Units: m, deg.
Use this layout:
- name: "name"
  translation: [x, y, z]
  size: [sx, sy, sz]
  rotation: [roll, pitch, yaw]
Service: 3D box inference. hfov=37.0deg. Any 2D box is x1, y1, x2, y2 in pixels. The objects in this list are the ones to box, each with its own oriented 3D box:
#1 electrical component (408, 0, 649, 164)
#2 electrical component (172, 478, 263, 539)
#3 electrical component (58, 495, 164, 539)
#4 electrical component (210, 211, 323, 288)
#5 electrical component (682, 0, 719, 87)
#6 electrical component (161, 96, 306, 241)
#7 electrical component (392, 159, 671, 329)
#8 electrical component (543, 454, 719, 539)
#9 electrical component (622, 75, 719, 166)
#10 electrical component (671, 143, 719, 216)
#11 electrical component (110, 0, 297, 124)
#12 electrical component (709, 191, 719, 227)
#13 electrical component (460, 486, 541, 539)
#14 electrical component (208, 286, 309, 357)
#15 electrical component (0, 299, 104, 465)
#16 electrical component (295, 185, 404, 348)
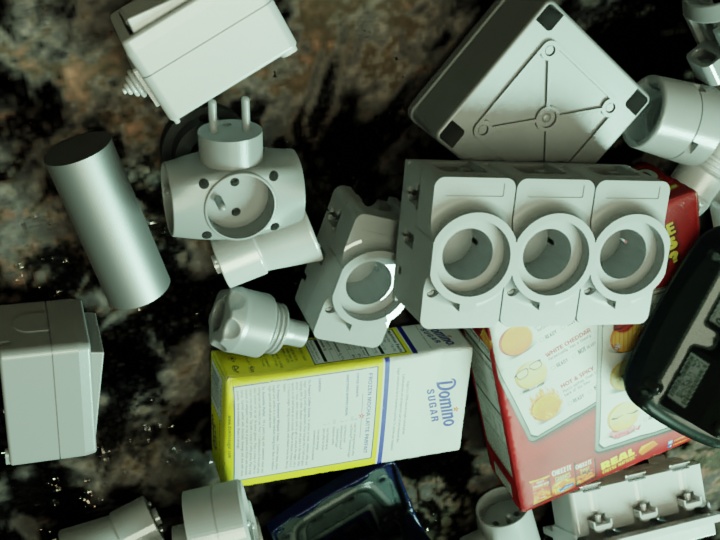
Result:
- name: "electrical component"
  translation: [0.106, -0.105, 0.681]
  size: [0.109, 0.056, 0.108]
  rotation: [34, 101, -31]
- name: "electrical component"
  translation: [-0.107, 0.189, 0.735]
  size: [0.074, 0.052, 0.138]
  rotation: [-12, 152, -4]
- name: "electrical component"
  translation: [-0.169, 0.185, 0.744]
  size: [0.065, 0.044, 0.044]
  rotation: [-26, 123, -11]
- name: "electrical component"
  translation: [-0.061, -0.015, 0.677]
  size: [0.065, 0.044, 0.044]
  rotation: [-22, 122, -3]
- name: "electrical component"
  translation: [0.244, -0.167, 0.698]
  size: [0.078, 0.058, 0.057]
  rotation: [-39, 126, 3]
- name: "electrical component"
  translation: [-0.074, -0.061, 0.618]
  size: [0.077, 0.044, 0.079]
  rotation: [-8, 119, -16]
- name: "electrical component"
  translation: [0.103, -0.016, 0.647]
  size: [0.150, 0.061, 0.089]
  rotation: [0, 108, -17]
- name: "electrical component"
  translation: [0.218, 0.192, 0.871]
  size: [0.121, 0.079, 0.063]
  rotation: [-9, 91, -15]
- name: "electrical component"
  translation: [0.209, -0.101, 0.722]
  size: [0.047, 0.055, 0.055]
  rotation: [10, 113, -20]
- name: "electrical component"
  translation: [0.243, -0.070, 0.763]
  size: [0.035, 0.035, 0.061]
  rotation: [26, 103, -29]
- name: "electrical component"
  translation: [-0.094, -0.131, 0.591]
  size: [0.096, 0.061, 0.061]
  rotation: [-32, 123, -2]
- name: "electrical component"
  translation: [0.279, -0.028, 0.795]
  size: [0.044, 0.044, 0.065]
  rotation: [-18, 126, -10]
- name: "electrical component"
  translation: [0.106, 0.223, 0.862]
  size: [0.079, 0.044, 0.077]
  rotation: [-23, 122, -7]
- name: "electrical component"
  translation: [-0.064, 0.036, 0.701]
  size: [0.062, 0.043, 0.043]
  rotation: [15, 111, -27]
- name: "electrical component"
  translation: [-0.190, 0.073, 0.664]
  size: [0.061, 0.061, 0.096]
  rotation: [-5, 118, -18]
- name: "electrical component"
  translation: [0.000, 0.000, 0.698]
  size: [0.050, 0.055, 0.089]
  rotation: [11, 112, -25]
